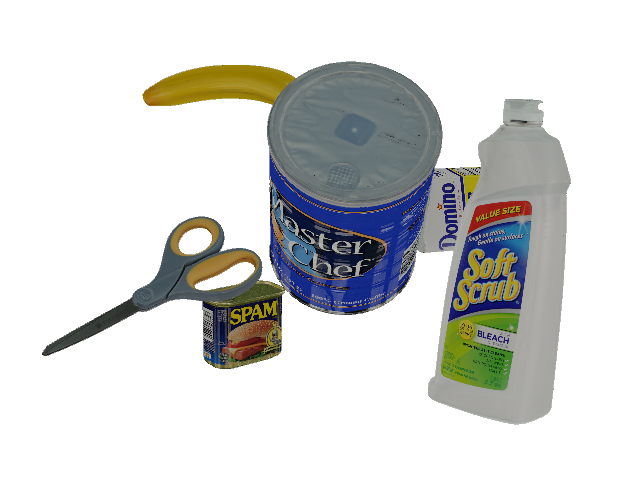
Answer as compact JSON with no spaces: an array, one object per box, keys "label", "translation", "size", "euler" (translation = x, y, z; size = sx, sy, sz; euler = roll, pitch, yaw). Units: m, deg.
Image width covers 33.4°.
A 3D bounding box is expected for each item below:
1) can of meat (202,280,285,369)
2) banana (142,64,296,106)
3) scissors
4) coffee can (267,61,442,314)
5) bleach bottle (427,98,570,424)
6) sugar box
[{"label":"can of meat","translation":[-0.093,0.101,1.281],"size":[0.101,0.084,0.058],"euler":[-10,18,-37]},{"label":"banana","translation":[-0.093,-0.163,1.154],"size":[0.198,0.037,0.069],"euler":[9,44,18]},{"label":"scissors","translation":[-0.149,0.033,0.913],"size":[0.201,0.096,0.016],"euler":[-15,-34,-19]},{"label":"coffee can","translation":[0.018,-0.029,0.680],"size":[0.103,0.103,0.140],"euler":[0,-31,-2]},{"label":"bleach bottle","translation":[0.145,0.013,0.854],"size":[0.103,0.251,0.067],"euler":[12,14,41]},{"label":"sugar box","translation":[0.190,-0.039,1.255],"size":[0.176,0.093,0.048],"euler":[-6,21,-26]}]
